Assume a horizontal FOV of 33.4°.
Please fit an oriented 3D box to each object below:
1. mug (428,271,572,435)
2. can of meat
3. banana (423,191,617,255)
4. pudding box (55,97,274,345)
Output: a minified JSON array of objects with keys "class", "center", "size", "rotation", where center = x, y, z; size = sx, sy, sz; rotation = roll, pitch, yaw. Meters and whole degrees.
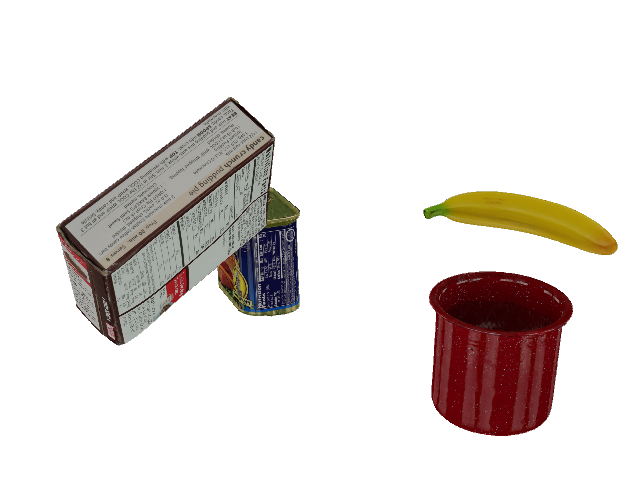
[{"class":"mug","center":[0.117,0.071,0.724],"size":[0.093,0.081,0.117],"rotation":[1,23,-1]},{"class":"can of meat","center":[-0.054,0.008,0.889],"size":[0.057,0.084,0.102],"rotation":[-8,20,-18]},{"class":"banana","center":[0.210,-0.019,1.100],"size":[0.198,0.037,0.069],"rotation":[10,37,22]},{"class":"pudding box","center":[-0.075,-0.008,0.540],"size":[0.113,0.039,0.090],"rotation":[-42,-17,-24]}]
